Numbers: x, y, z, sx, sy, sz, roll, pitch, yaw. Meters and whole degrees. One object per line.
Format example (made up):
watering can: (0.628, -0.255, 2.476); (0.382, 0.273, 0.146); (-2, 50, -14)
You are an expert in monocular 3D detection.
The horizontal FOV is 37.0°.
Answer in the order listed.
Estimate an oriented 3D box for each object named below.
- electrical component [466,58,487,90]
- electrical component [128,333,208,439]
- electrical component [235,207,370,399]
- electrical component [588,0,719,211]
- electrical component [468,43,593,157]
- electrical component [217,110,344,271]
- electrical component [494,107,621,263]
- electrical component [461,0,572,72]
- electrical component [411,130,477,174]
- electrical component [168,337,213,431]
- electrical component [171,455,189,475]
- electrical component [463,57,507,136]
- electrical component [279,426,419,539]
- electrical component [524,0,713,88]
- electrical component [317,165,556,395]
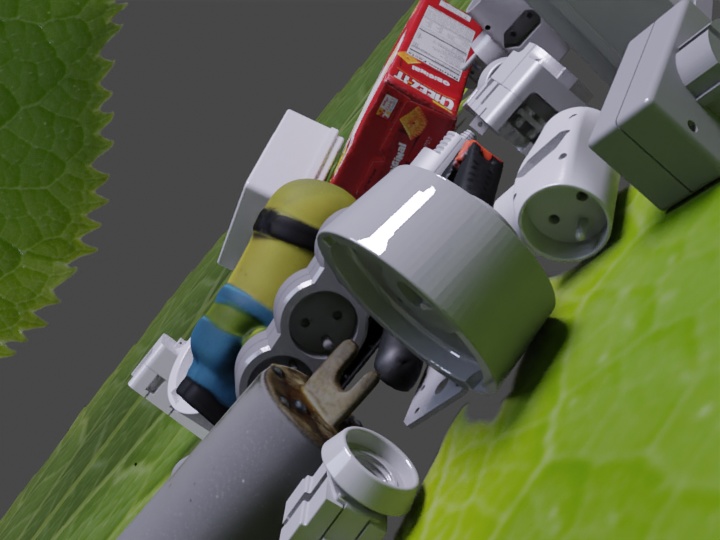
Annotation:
electrical component: (0.109, -0.198, 1.019); (0.040, 0.040, 0.046); (-42, 20, 38)
electrical component: (-0.153, 0.102, 0.965); (0.055, 0.089, 0.050); (-51, 11, 2)
electrical component: (-0.025, 0.024, 0.634); (0.138, 0.052, 0.073); (-57, 12, 5)
electrical component: (0.149, -0.081, 0.461); (0.076, 0.047, 0.083); (-38, 17, 48)
electrical component: (0.110, -0.107, 0.690); (0.055, 0.050, 0.089); (-49, 11, 11)
electrical component: (-0.068, -0.060, 0.912); (0.108, 0.056, 0.108); (118, 176, -47)
electrical component: (0.094, -0.033, 0.536); (0.079, 0.043, 0.077); (-43, 14, 37)
electrical component: (0.113, -0.179, 0.838); (0.079, 0.077, 0.043); (-47, 12, 22)
electrical component: (0.058, -0.069, 0.795); (0.081, 0.043, 0.043); (-51, 11, -2)
electrical component: (-0.086, 0.080, 0.819); (0.108, 0.060, 0.108); (-28, 35, 22)
electrical component: (-0.120, 0.156, 0.791); (0.078, 0.040, 0.040); (-35, 19, 54)
electrical component: (0.107, -0.129, 0.790); (0.066, 0.048, 0.055); (-51, 4, -2)
electrical component: (-0.005, 0.105, 0.486); (0.055, 0.048, 0.066); (-56, 9, 17)
electrical component: (0.137, -0.162, 0.599); (0.057, 0.113, 0.078); (-39, 16, 37)
electrical component: (0.040, -0.001, 0.494); (0.060, 0.108, 0.108); (-47, 10, -13)
